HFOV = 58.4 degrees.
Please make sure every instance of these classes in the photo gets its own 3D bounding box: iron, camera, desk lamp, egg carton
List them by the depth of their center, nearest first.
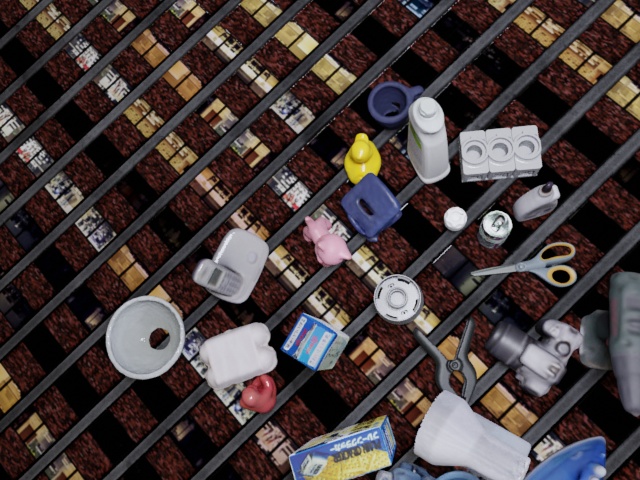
[{"bbox_3d":[0.417,0.441,0.970,0.118,0.141,0.258,40,87,15],"label":"iron"},{"bbox_3d":[0.266,0.349,0.976,0.203,0.214,0.118,26,83,14],"label":"desk lamp"},{"bbox_3d":[0.384,0.196,1.048,0.136,0.101,0.143,34,85,14],"label":"camera"},{"bbox_3d":[-0.164,0.230,1.144,0.150,0.069,0.107,-22,76,4],"label":"egg carton"}]

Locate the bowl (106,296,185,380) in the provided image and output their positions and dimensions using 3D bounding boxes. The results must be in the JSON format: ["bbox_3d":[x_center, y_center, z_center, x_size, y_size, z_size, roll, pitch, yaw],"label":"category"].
[{"bbox_3d":[-0.346,0.201,1.176,0.167,0.075,0.167,-2,78,9],"label":"bowl"}]

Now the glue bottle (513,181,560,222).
[{"bbox_3d":[0.410,-0.078,1.065,0.078,0.173,0.037,-16,76,6],"label":"glue bottle"}]

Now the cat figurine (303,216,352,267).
[{"bbox_3d":[0.010,0.004,1.139,0.067,0.118,0.127,-36,75,0],"label":"cat figurine"}]

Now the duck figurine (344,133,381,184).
[{"bbox_3d":[0.085,-0.169,1.181,0.077,0.086,0.104,2,78,10],"label":"duck figurine"}]

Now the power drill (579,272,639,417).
[{"bbox_3d":[0.510,0.175,0.977,0.075,0.208,0.230,4,79,10],"label":"power drill"}]

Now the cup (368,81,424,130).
[{"bbox_3d":[0.159,-0.275,1.187,0.117,0.095,0.091,-25,75,3],"label":"cup"}]

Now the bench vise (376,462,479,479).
[{"bbox_3d":[0.195,0.454,0.962,0.207,0.220,0.121,-2,78,9],"label":"bench vise"}]

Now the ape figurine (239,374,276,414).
[{"bbox_3d":[-0.124,0.302,1.111,0.078,0.092,0.076,-28,75,3],"label":"ape figurine"}]

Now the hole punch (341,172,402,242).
[{"bbox_3d":[0.103,-0.064,1.153,0.101,0.091,0.108,-39,75,0],"label":"hole punch"}]

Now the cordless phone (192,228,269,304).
[{"bbox_3d":[-0.180,0.043,1.126,0.094,0.185,0.148,21,82,13],"label":"cordless phone"}]
